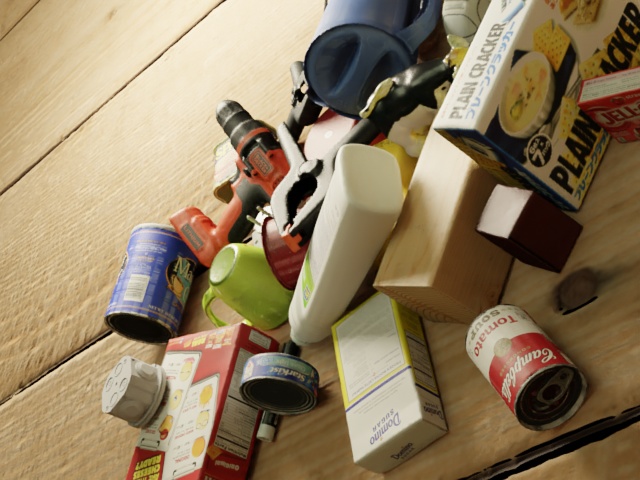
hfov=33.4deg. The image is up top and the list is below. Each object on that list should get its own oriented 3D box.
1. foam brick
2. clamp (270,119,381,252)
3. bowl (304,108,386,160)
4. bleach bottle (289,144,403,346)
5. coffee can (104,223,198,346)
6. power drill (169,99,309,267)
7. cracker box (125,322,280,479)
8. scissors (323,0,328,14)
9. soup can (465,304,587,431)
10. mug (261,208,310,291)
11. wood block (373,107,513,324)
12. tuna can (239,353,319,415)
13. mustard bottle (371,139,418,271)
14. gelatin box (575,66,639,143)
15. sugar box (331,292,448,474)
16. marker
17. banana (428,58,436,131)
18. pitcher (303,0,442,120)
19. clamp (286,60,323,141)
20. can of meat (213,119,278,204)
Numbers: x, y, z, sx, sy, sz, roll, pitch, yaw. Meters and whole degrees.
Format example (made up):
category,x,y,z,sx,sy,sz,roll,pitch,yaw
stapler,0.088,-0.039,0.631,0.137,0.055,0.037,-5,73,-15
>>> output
category,x,y,z,sx,sy,sz,roll,pitch,yaw
foam brick,0.195,-0.011,1.002,0.053,0.078,0.051,19,81,57
clamp,-0.012,-0.076,1.227,0.165,0.036,0.209,-3,50,39
bowl,0.031,-0.121,1.332,0.162,0.055,0.162,-34,40,33
bleach bottle,0.015,0.021,1.147,0.102,0.068,0.251,-93,19,-43
coffee can,-0.231,0.062,1.481,0.103,0.102,0.140,-18,50,45
power drill,-0.120,-0.069,1.422,0.188,0.057,0.184,-50,64,23
cracker box,-0.140,0.216,1.264,0.164,0.072,0.213,-17,51,48
scissors,0.002,-0.260,1.425,0.201,0.016,0.096,22,-99,-87
soup can,0.178,0.109,0.934,0.068,0.068,0.102,-51,33,11
mug,-0.008,0.002,1.255,0.082,0.093,0.117,-20,1,19
wood block,0.143,-0.028,1.072,0.090,0.090,0.206,-2,62,53
tuna can,-0.044,0.158,1.170,0.086,0.086,0.033,-25,42,40
mustard bottle,0.077,-0.022,1.185,0.096,0.058,0.191,-41,36,30
gelatin box,0.291,-0.124,0.973,0.089,0.073,0.030,-9,56,50
sugar box,0.067,0.138,1.078,0.093,0.048,0.176,-39,41,27
marker,-0.047,0.172,1.224,0.020,0.020,0.121,-13,53,48
banana,0.132,-0.146,1.235,0.070,0.037,0.197,-29,42,40
pitcher,0.073,-0.272,1.313,0.242,0.149,0.145,-75,-8,-46
clamp,-0.022,-0.177,1.407,0.171,0.039,0.120,-139,52,-77
can of meat,-0.105,-0.107,1.500,0.102,0.057,0.084,-32,43,34
